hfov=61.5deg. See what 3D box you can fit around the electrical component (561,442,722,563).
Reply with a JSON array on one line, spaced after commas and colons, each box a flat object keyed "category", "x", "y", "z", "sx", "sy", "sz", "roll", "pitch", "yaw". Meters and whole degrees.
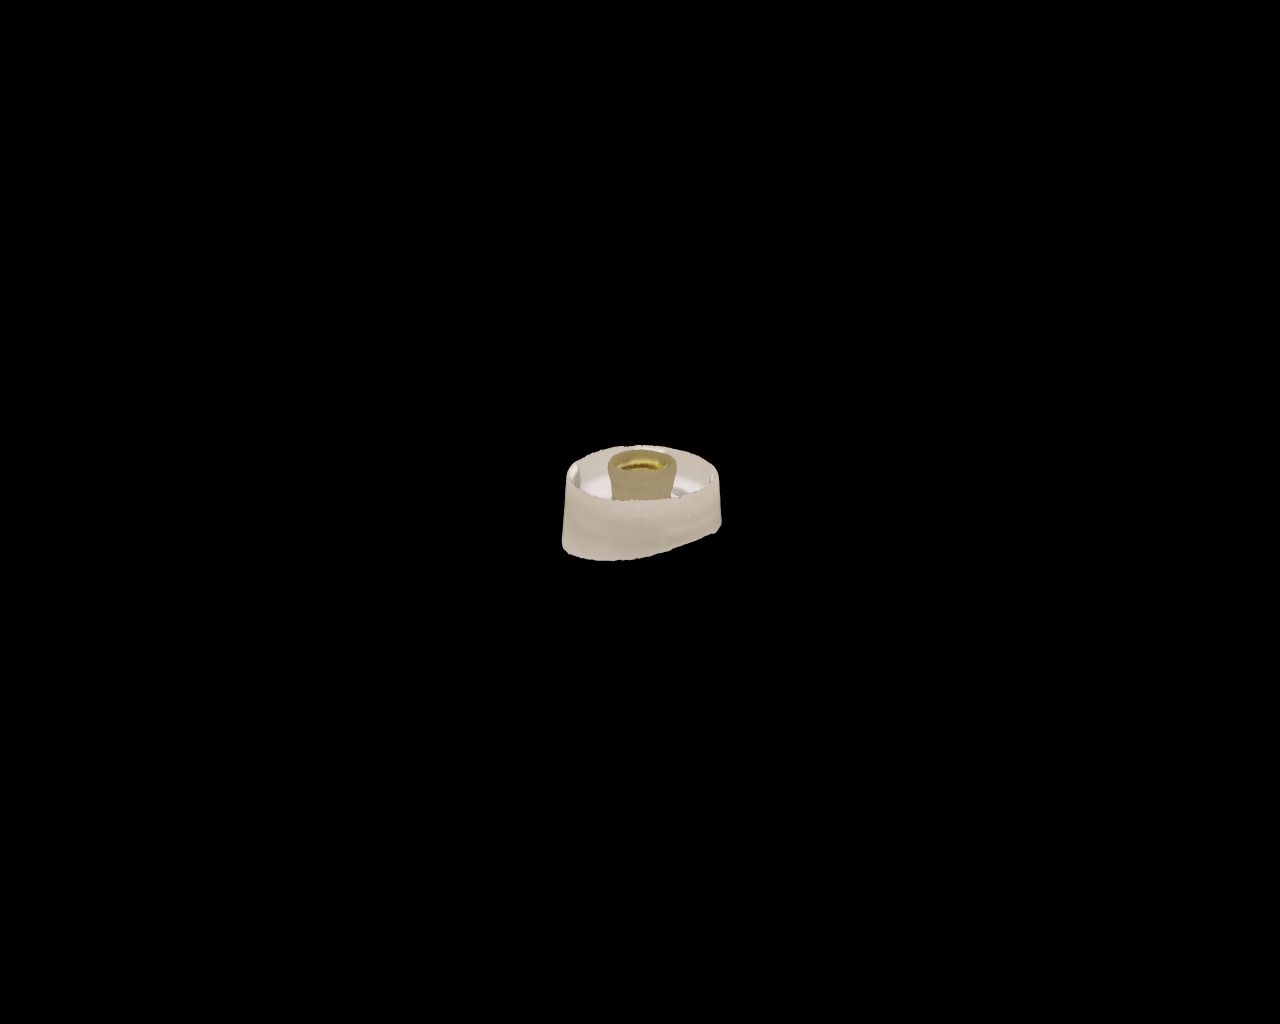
[{"category": "electrical component", "x": 0.001, "y": -0.003, "z": 0.650, "sx": 0.099, "sy": 0.064, "sz": 0.099, "roll": 0, "pitch": 25, "yaw": 0}]
